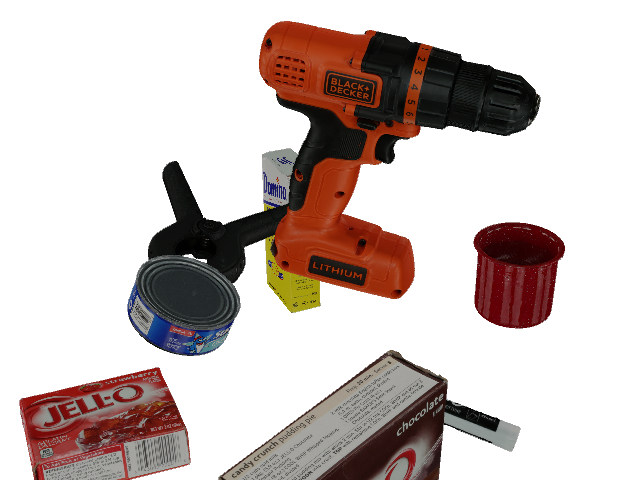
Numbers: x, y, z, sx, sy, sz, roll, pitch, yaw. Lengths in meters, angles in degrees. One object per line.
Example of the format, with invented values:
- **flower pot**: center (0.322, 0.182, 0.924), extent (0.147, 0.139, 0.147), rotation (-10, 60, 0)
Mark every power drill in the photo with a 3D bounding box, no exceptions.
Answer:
- **power drill**: center (0.043, -0.051, 0.734), extent (0.184, 0.188, 0.057), rotation (15, 36, 9)

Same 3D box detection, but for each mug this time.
- **mug**: center (0.202, 0.032, 1.126), extent (0.093, 0.081, 0.117), rotation (-5, 30, -8)

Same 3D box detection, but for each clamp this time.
- **clamp**: center (-0.120, -0.007, 1.060), extent (0.165, 0.036, 0.209), rotation (20, 39, 14)

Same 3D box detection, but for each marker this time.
- **marker**: center (0.084, 0.121, 0.770), extent (0.121, 0.020, 0.020), rotation (21, 4, 11)

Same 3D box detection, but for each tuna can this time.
- **tuna can**: center (-0.110, 0.052, 0.851), extent (0.086, 0.034, 0.086), rotation (18, 33, -12)

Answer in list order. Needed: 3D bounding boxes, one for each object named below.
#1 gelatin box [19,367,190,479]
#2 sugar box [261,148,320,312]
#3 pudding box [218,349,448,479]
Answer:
- **gelatin box**: center (-0.129, 0.112, 0.634), extent (0.089, 0.030, 0.073), rotation (-11, 26, -17)
- **sugar box**: center (-0.036, -0.012, 1.277), extent (0.048, 0.176, 0.093), rotation (-13, 25, -19)
- **pudding box**: center (0.008, 0.114, 0.474), extent (0.039, 0.090, 0.113), rotation (27, 44, 32)
